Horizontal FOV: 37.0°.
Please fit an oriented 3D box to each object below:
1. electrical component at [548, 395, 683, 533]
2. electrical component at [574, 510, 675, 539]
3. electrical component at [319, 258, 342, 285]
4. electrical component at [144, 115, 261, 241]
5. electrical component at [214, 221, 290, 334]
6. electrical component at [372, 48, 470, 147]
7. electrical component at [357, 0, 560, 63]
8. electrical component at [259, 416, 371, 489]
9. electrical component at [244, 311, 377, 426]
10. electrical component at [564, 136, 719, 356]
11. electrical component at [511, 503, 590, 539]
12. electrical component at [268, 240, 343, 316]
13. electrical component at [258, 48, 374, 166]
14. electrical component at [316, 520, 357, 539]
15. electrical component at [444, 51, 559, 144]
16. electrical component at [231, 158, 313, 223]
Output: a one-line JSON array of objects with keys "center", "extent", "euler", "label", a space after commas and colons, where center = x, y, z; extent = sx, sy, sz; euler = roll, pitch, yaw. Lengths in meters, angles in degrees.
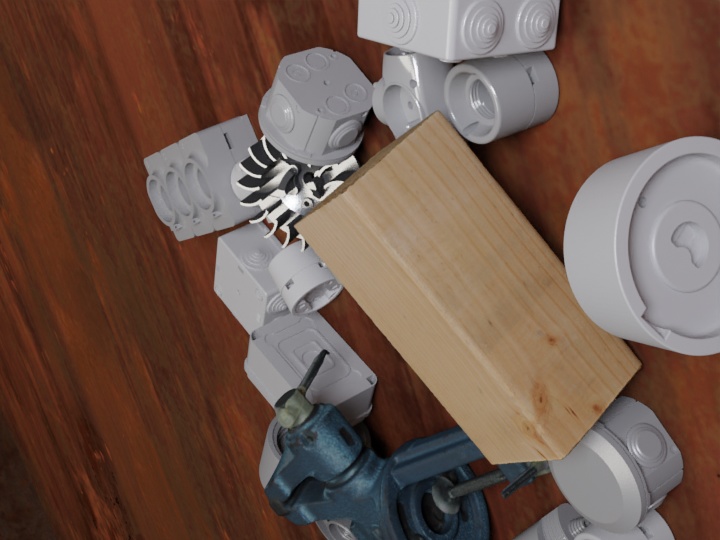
[{"center": [0.165, 0.126, 0.702], "extent": [0.080, 0.051, 0.080], "euler": [38, 142, 38], "label": "electrical component"}, {"center": [0.179, 0.191, 0.735], "extent": [0.055, 0.047, 0.055], "euler": [38, 142, 38], "label": "electrical component"}, {"center": [0.000, 0.000, 0.878], "extent": [0.062, 0.048, 0.048], "euler": [57, 151, -3], "label": "electrical component"}, {"center": [-0.147, -0.084, 1.030], "extent": [0.150, 0.062, 0.089], "euler": [-9, 105, 60], "label": "electrical component"}, {"center": [-0.099, 0.013, 1.042], "extent": [0.099, 0.048, 0.099], "euler": [48, 147, 26], "label": "electrical component"}, {"center": [0.034, -0.114, 0.728], "extent": [0.079, 0.044, 0.077], "euler": [18, 128, 53], "label": "electrical component"}, {"center": [0.056, -0.151, 0.610], "extent": [0.100, 0.100, 0.048], "euler": [28, 123, 47], "label": "electrical component"}, {"center": [-0.040, 0.171, 1.020], "extent": [0.108, 0.108, 0.060], "euler": [40, 137, 36], "label": "electrical component"}, {"center": [-0.047, 0.099, 0.999], "extent": [0.113, 0.078, 0.057], "euler": [46, 144, 29], "label": "electrical component"}, {"center": [0.156, -0.012, 0.555], "extent": [0.060, 0.108, 0.108], "euler": [0, 113, 65], "label": "electrical component"}, {"center": [0.144, 0.207, 0.806], "extent": [0.043, 0.043, 0.081], "euler": [55, 132, 16], "label": "electrical component"}, {"center": [-0.049, 0.006, 0.951], "extent": [0.047, 0.055, 0.055], "euler": [56, 150, 20], "label": "electrical component"}, {"center": [-0.031, -0.121, 0.795], "extent": [0.080, 0.080, 0.051], "euler": [52, 144, 19], "label": "electrical component"}, {"center": [0.001, 0.244, 1.077], "extent": [0.099, 0.064, 0.099], "euler": [29, 142, 26], "label": "electrical component"}, {"center": [0.084, -0.107, 0.651], "extent": [0.055, 0.047, 0.055], "euler": [38, 142, 38], "label": "electrical component"}, {"center": [-0.071, -0.066, 0.939], "extent": [0.077, 0.043, 0.079], "euler": [-9, 106, 60], "label": "electrical component"}]
